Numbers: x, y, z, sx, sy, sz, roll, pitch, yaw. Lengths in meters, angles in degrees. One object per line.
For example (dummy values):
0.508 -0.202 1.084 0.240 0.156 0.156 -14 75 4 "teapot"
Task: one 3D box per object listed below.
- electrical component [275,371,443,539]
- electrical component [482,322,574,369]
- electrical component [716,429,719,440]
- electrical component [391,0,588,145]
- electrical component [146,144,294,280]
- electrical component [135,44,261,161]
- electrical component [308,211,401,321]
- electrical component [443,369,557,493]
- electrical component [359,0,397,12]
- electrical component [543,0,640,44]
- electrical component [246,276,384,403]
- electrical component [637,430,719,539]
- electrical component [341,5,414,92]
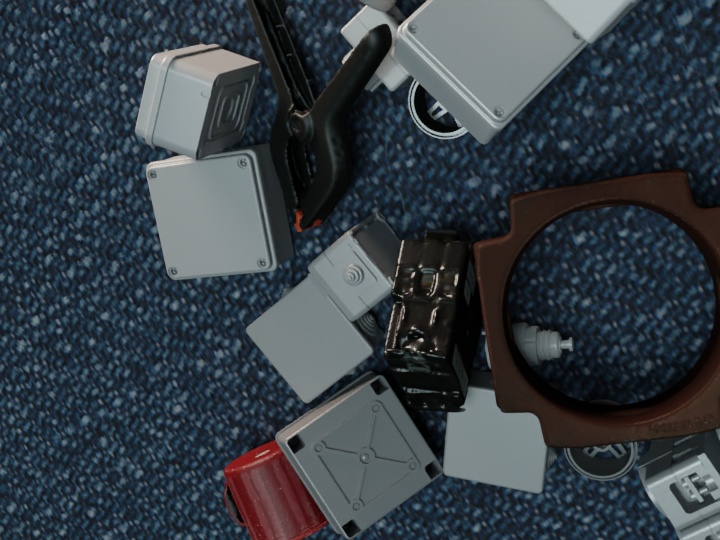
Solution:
-0.001 0.164 0.959 0.109 0.056 0.108 -33 94 -13 "electrical component"
0.142 0.065 0.917 0.078 0.040 0.040 -4 104 20 "electrical component"
0.304 0.122 0.861 0.040 0.078 0.040 10 108 31 "electrical component"
0.099 -0.173 0.830 0.109 0.056 0.109 45 78 2 "electrical component"
-0.125 -0.052 0.967 0.109 0.056 0.108 -5 103 20 "electrical component"
-0.136 -0.145 0.913 0.057 0.113 0.078 21 111 9 "electrical component"
0.000 0.000 0.916 0.061 0.096 0.061 -40 90 24 "electrical component"
0.124 0.138 0.940 0.100 0.048 0.099 8 108 17 "electrical component"
-0.001 -0.275 0.844 0.073 0.052 0.138 -50 65 28 "electrical component"
0.158 -0.226 0.792 0.109 0.109 0.056 45 116 3 "electrical component"
-0.038 0.056 0.972 0.100 0.048 0.099 -39 90 24 "electrical component"
0.296 0.205 0.877 0.062 0.089 0.150 -34 93 24 "electrical component"
0.012 -0.174 0.889 0.077 0.047 0.065 -40 89 23 "electrical component"
